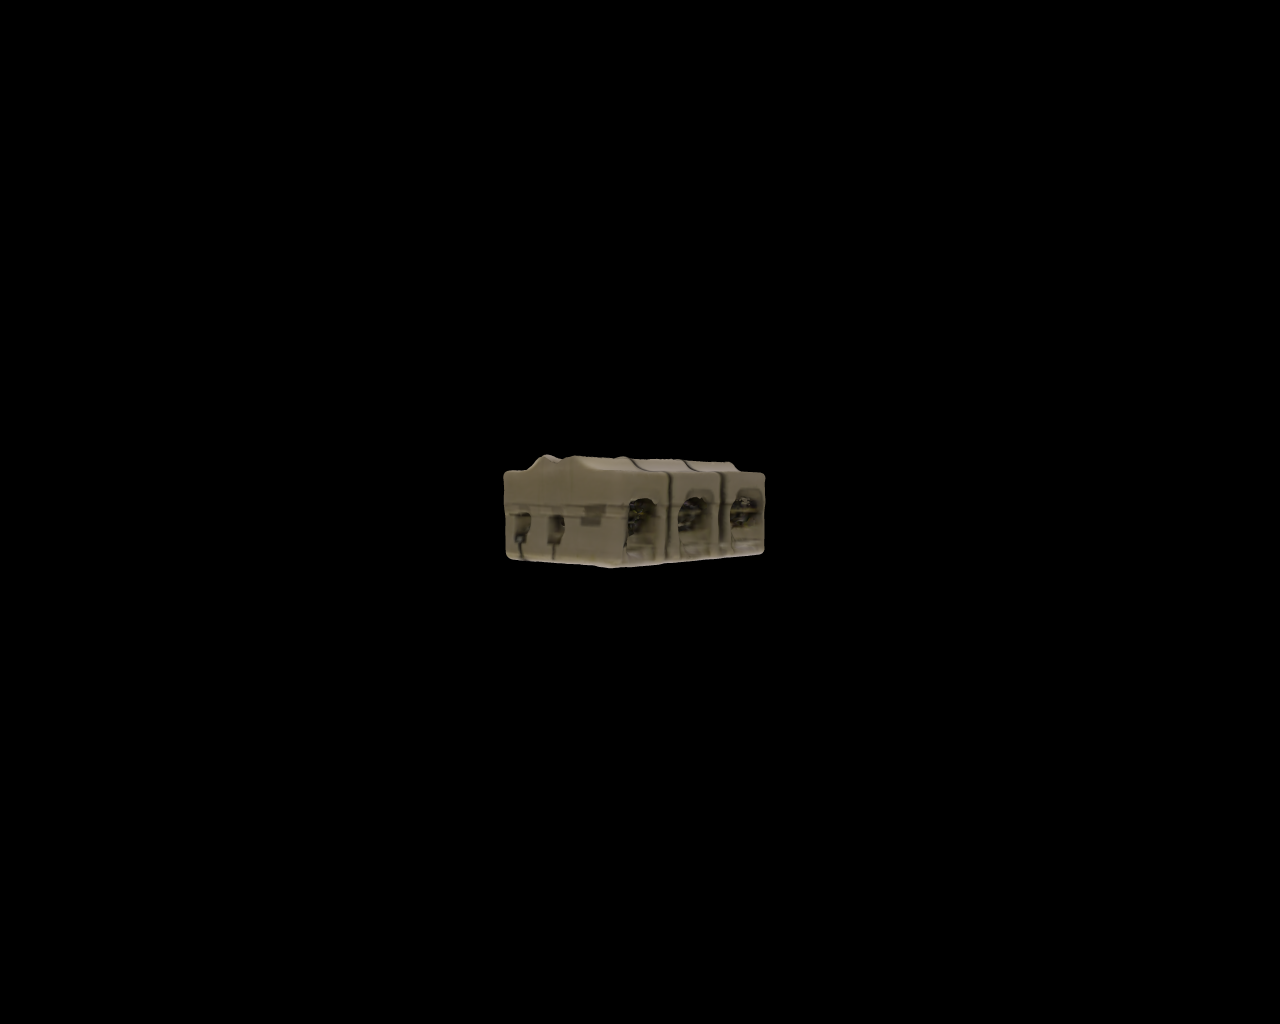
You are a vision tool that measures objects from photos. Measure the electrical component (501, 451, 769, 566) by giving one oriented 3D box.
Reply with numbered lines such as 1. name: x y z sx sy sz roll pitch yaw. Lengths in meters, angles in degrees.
1. electrical component: 0.001 -0.003 0.650 0.089 0.061 0.150 0 0 39
